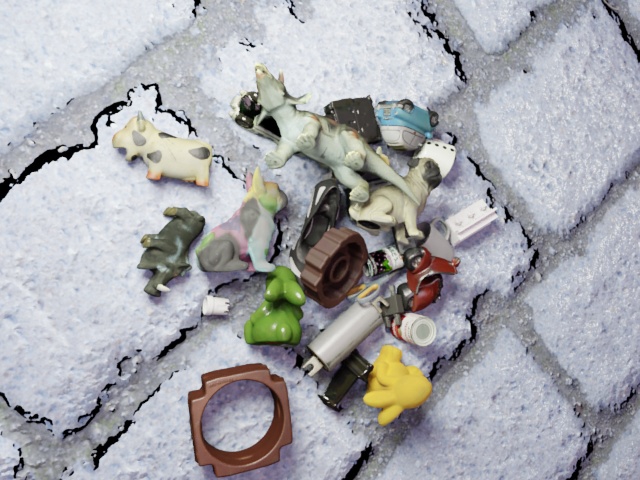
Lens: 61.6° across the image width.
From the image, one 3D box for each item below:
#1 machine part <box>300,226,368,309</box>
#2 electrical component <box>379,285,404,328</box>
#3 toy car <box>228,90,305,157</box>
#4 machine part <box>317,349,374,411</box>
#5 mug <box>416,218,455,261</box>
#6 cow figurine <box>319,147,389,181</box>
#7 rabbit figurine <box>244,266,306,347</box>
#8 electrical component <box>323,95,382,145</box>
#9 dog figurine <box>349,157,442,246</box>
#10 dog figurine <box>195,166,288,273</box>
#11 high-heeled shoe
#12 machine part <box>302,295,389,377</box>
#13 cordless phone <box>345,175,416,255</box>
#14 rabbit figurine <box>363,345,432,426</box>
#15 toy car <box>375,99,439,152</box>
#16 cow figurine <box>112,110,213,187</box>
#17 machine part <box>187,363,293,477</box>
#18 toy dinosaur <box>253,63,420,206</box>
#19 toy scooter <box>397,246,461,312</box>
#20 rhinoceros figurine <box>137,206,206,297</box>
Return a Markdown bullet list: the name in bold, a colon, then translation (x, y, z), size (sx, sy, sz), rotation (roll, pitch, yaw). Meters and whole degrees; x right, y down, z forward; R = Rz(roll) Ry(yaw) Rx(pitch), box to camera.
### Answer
- **machine part**: translation (0.031, 0.057, 1.153), size (0.179, 0.056, 0.179), rotation (-33, 138, -36)
- **electrical component**: translation (0.163, 0.153, 1.239), size (0.021, 0.063, 0.094), rotation (2, 74, -35)
- **toy car**: translation (-0.100, -0.250, 1.161), size (0.201, 0.056, 0.073), rotation (26, 80, -15)
- **machine part**: translation (0.057, 0.315, 1.199), size (0.139, 0.084, 0.039), rotation (-50, 136, -2)
- **mug**: translation (0.271, 0.008, 1.277), size (0.107, 0.081, 0.109), rotation (37, 77, -27)
- **cow figurine**: translation (0.090, -0.173, 1.203), size (0.167, 0.098, 0.068), rotation (-11, 88, -18)
- **rabbit figurine**: translation (-0.091, 0.131, 1.119), size (0.121, 0.159, 0.170), rotation (5, 72, -10)
- **electrical component**: translation (0.064, -0.260, 1.218), size (0.134, 0.058, 0.114), rotation (-18, 93, -19)
- **dog figurine**: translation (0.163, -0.104, 1.146), size (0.172, 0.121, 0.190), rotation (22, 74, -23)
- **dog figurine**: translation (-0.160, -0.040, 1.110), size (0.191, 0.108, 0.219), rotation (2, 84, -20)
- **high-heeled shoe**: translation (-0.002, -0.003, 1.142), size (0.086, 0.145, 0.248), rotation (8, 84, -18)
- **machine part**: translation (0.056, 0.208, 1.194), size (0.243, 0.079, 0.079), rotation (-41, 102, -15)
- **cordless phone**: translation (0.140, -0.047, 1.215), size (0.147, 0.089, 0.184), rotation (-14, 89, -19)
- **rabbit figurine**: translation (0.169, 0.320, 1.181), size (0.162, 0.173, 0.121), rotation (-37, 104, -21)
- **toy car**: translation (0.193, -0.253, 1.218), size (0.161, 0.109, 0.103), rotation (9, 90, -48)
- **cow figurine**: translation (-0.312, -0.180, 1.070), size (0.195, 0.085, 0.127), rotation (9, 92, -17)
- **machine part**: translation (-0.166, 0.365, 1.108), size (0.201, 0.087, 0.201), rotation (-7, 91, -18)
- **toy dinosaur**: translation (0.019, -0.196, 1.080), size (0.404, 0.131, 0.192), rotation (26, 42, -20)
- **toy scooter**: translation (0.251, 0.088, 1.230), size (0.135, 0.075, 0.183), rotation (-6, 127, -11)
- **rhinoceros figurine**: translation (-0.303, 0.021, 1.079), size (0.112, 0.073, 0.190), rotation (34, 76, -27)
